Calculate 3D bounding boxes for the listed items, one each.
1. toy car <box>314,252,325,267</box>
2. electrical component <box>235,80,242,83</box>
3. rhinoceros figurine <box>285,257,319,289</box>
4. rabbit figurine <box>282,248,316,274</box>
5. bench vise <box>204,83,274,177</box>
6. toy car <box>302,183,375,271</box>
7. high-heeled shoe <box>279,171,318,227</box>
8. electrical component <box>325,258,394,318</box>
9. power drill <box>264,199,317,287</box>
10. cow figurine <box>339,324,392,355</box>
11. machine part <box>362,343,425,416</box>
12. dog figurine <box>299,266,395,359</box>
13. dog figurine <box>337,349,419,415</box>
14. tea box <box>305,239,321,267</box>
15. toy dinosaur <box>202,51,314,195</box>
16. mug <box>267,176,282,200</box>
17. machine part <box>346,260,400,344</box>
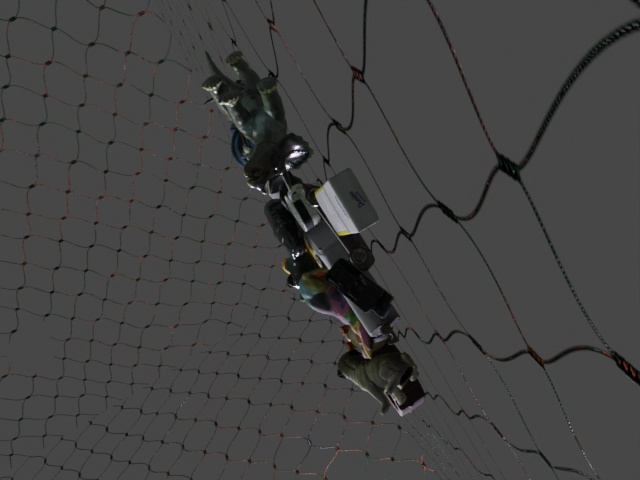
[{"bbox_3d":[0.034,0.055,1.348,0.056,0.073,0.201,52,171,30],"label":"toy car"},{"bbox_3d":[-0.198,-0.347,1.326,0.045,0.078,0.102,34,176,8],"label":"electrical component"},{"bbox_3d":[-0.033,0.100,1.483,0.073,0.112,0.190,37,-172,33],"label":"rhinoceros figurine"},{"bbox_3d":[-0.066,0.010,1.554,0.162,0.122,0.173,-3,129,55],"label":"rabbit figurine"},{"bbox_3d":[-0.170,-0.255,1.262,0.223,0.129,0.241,56,166,-21],"label":"bench vise"},{"bbox_3d":[0.036,-0.029,1.012,0.202,0.053,0.089,55,-176,4],"label":"toy car"},{"bbox_3d":[-0.044,-0.079,1.263,0.145,0.086,0.249,74,174,-48],"label":"high-heeled shoe"},{"bbox_3d":[0.082,0.097,1.042,0.134,0.058,0.115,38,-177,17],"label":"electrical component"},{"bbox_3d":[-0.065,0.019,1.286,0.232,0.086,0.207,58,177,46],"label":"power drill"},{"bbox_3d":[0.120,0.230,1.367,0.195,0.127,0.085,-18,90,68],"label":"cow figurine"},{"bbox_3d":[0.203,0.371,1.478,0.201,0.087,0.200,58,174,25],"label":"machine part"},{"bbox_3d":[0.061,0.164,1.224,0.108,0.192,0.219,81,173,-60],"label":"dog figurine"},{"bbox_3d":[0.133,0.307,1.330,0.191,0.172,0.121,35,-163,34],"label":"dog figurine"},{"bbox_3d":[-0.003,-0.004,1.391,0.098,0.068,0.169,54,173,40],"label":"tea box"},{"bbox_3d":[-0.127,-0.242,1.051,0.191,0.131,0.405,64,178,-41],"label":"toy dinosaur"},{"bbox_3d":[-0.074,-0.112,1.443,0.107,0.081,0.110,50,173,-33],"label":"mug"},{"bbox_3d":[0.094,0.116,1.144,0.243,0.079,0.079,55,173,25],"label":"machine part"}]
